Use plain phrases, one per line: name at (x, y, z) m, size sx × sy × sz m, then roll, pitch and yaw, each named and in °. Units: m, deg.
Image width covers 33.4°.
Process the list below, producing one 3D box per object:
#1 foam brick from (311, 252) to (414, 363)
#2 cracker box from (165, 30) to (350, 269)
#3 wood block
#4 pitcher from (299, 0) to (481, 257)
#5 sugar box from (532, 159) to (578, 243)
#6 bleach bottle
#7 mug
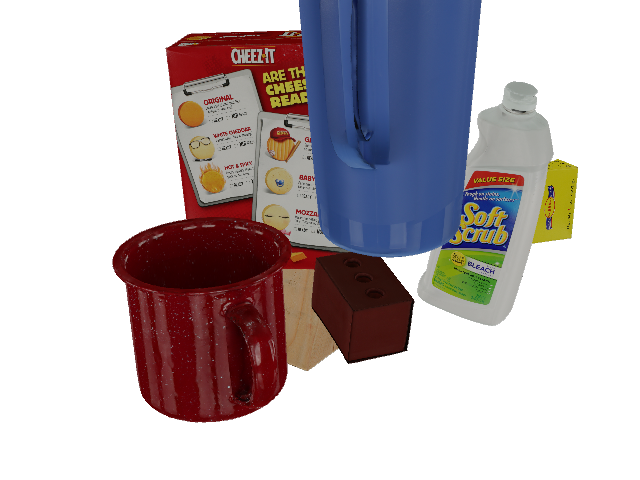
foam brick at (0.032, 0.049, 0.830) m, size 0.053 × 0.051 × 0.078 m, roll -10°, pitch 35°, yaw -20°
cracker box at (-0.043, -0.082, 0.980) m, size 0.164 × 0.214 × 0.072 m, roll 1°, pitch 23°, yaw 11°
wood block at (-0.014, 0.030, 1.232) m, size 0.090 × 0.206 × 0.090 m, roll 19°, pitch 20°, yaw 20°
pitcher at (0.045, -0.111, 0.754) m, size 0.149 × 0.243 × 0.145 m, roll -13°, pitch 28°, yaw -21°
sugar box at (0.218, -0.040, 1.257) m, size 0.176 × 0.093 × 0.048 m, roll -9°, pitch 20°, yaw -26°
bleach bottle at (0.165, -0.039, 1.047) m, size 0.103 × 0.251 × 0.068 m, roll 22°, pitch 37°, yaw 21°
mug at (-0.053, 0.046, 0.559) m, size 0.093 × 0.081 × 0.117 m, roll -16°, pitch 28°, yaw -28°
